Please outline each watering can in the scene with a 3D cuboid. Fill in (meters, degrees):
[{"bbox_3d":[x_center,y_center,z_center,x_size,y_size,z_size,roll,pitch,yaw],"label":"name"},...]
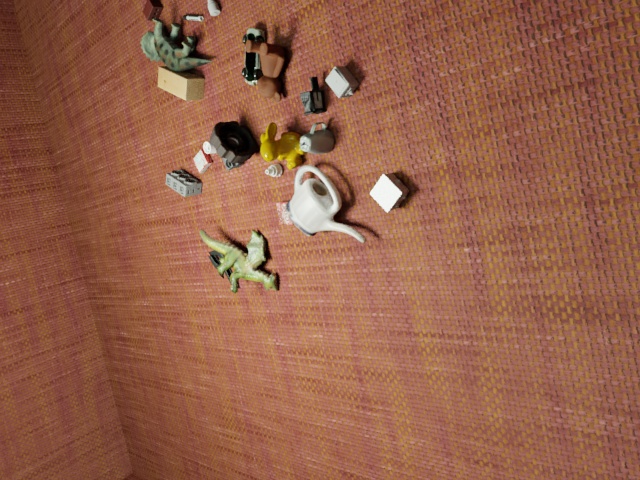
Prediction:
[{"bbox_3d":[0.005,-0.088,1.757,0.351,0.105,0.220,57,133,15],"label":"watering can"}]

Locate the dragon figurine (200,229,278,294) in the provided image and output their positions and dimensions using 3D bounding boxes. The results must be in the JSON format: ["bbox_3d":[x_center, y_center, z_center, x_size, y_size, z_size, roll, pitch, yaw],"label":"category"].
[{"bbox_3d":[-0.314,0.057,2.100,0.241,0.122,0.413,-40,79,15],"label":"dragon figurine"}]
